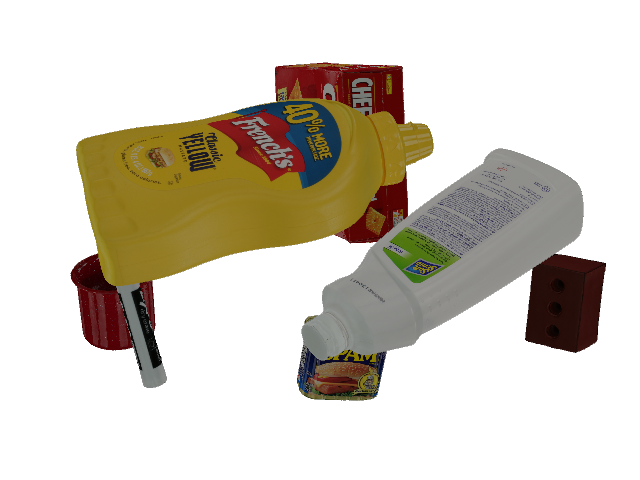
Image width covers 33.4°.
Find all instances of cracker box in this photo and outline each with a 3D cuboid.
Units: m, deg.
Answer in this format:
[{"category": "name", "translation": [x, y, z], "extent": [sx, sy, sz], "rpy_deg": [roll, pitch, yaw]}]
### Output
[{"category": "cracker box", "translation": [0.016, -0.096, 1.083], "extent": [0.072, 0.164, 0.214], "rpy_deg": [-7, 12, -17]}]

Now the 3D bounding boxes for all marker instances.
[{"category": "marker", "translation": [-0.140, 0.054, 0.805], "extent": [0.020, 0.121, 0.020], "rpy_deg": [-11, 18, 3]}]

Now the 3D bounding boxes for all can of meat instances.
[{"category": "can of meat", "translation": [0.026, 0.140, 1.260], "extent": [0.102, 0.084, 0.057], "rpy_deg": [4, 24, -14]}]

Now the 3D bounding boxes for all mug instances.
[{"category": "mug", "translation": [-0.236, 0.065, 1.197], "extent": [0.117, 0.081, 0.093], "rpy_deg": [24, 36, 36]}]

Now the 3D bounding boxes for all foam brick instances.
[{"category": "foam brick", "translation": [0.225, 0.057, 0.979], "extent": [0.053, 0.078, 0.051], "rpy_deg": [12, 17, 34]}]

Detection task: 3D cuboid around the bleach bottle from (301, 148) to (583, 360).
[{"category": "bleach bottle", "translation": [0.085, 0.015, 0.813], "extent": [0.250, 0.068, 0.103], "rpy_deg": [-30, 38, -29]}]

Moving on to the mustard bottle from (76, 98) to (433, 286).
[{"category": "mustard bottle", "translation": [-0.031, -0.036, 0.581], "extent": [0.191, 0.058, 0.096], "rpy_deg": [-13, 41, -11]}]
